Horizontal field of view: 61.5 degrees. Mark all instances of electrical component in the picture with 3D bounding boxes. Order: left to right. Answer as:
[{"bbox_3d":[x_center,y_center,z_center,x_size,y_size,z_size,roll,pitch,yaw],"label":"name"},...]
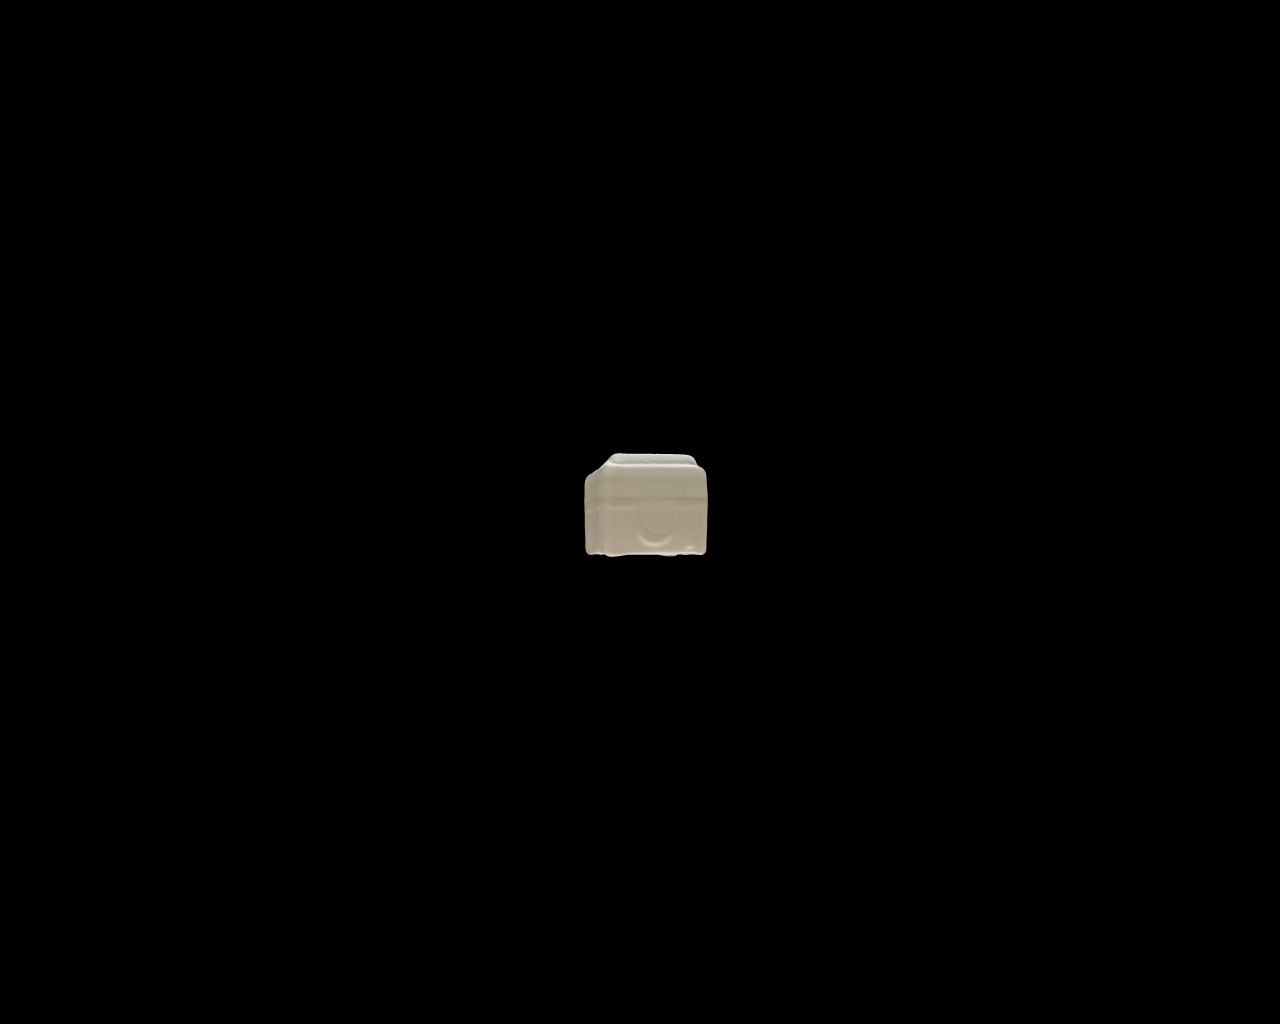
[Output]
[{"bbox_3d":[0.001,-0.003,0.650,0.062,0.061,0.096,0,-2,-11],"label":"electrical component"}]
